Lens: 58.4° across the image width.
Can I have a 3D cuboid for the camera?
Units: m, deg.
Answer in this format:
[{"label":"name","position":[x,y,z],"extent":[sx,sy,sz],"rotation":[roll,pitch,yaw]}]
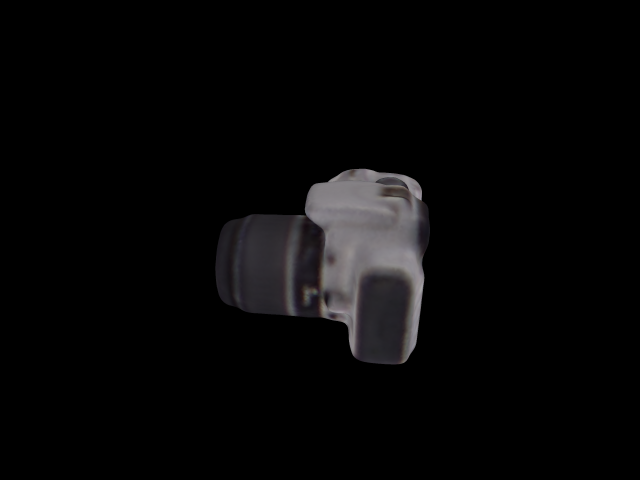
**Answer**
[{"label":"camera","position":[0.004,0.001,0.400],"extent":[0.136,0.101,0.143],"rotation":[3,32,5]}]
